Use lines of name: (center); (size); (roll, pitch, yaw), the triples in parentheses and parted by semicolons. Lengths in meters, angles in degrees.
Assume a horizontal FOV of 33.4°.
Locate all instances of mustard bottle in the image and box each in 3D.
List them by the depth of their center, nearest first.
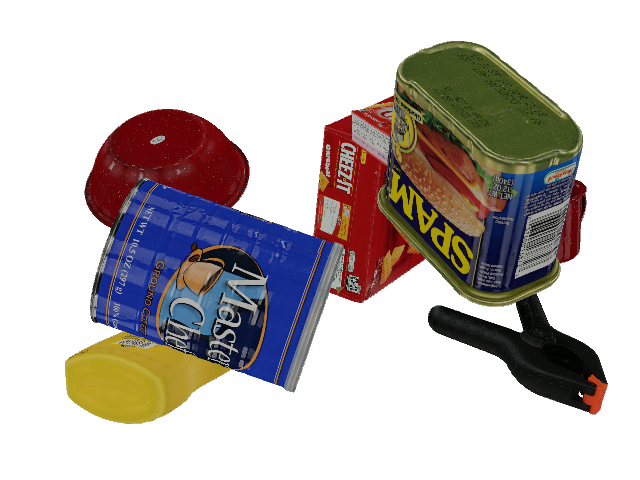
mustard bottle: (-0.120, 0.092, 0.898); (0.096, 0.058, 0.191); (4, 15, 25)

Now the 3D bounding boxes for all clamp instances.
clamp: (0.192, 0.090, 0.943); (0.120, 0.039, 0.172); (-24, 43, -34)

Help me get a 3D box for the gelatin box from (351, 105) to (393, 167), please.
gelatin box: (0.076, -0.083, 0.841); (0.073, 0.030, 0.089); (-11, 28, -22)

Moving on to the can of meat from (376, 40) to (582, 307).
can of meat: (0.074, -0.034, 0.506); (0.057, 0.084, 0.102); (-20, 47, -23)

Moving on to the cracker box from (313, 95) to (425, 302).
cracker box: (0.079, -0.054, 1.040); (0.072, 0.164, 0.213); (21, 30, 28)

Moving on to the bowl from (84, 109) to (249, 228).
bowl: (-0.151, -0.077, 1.020); (0.162, 0.055, 0.162); (-4, 44, 3)

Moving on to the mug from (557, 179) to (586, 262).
mug: (0.270, -0.027, 1.249); (0.117, 0.081, 0.093); (-22, 28, -37)

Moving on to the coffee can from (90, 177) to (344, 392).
coffee can: (-0.066, 0.029, 0.705); (0.140, 0.103, 0.103); (19, 1, 2)
